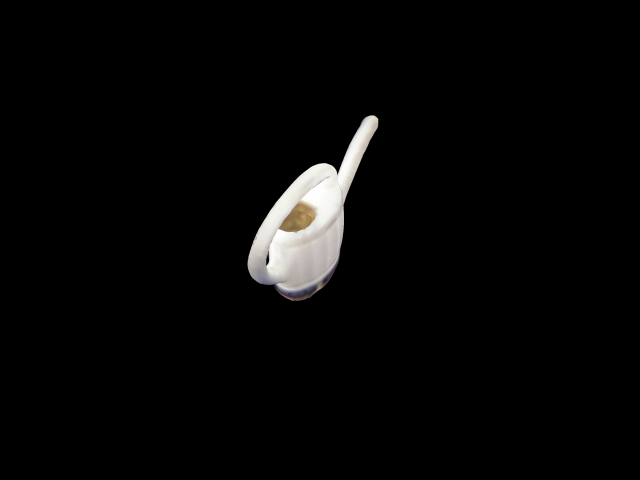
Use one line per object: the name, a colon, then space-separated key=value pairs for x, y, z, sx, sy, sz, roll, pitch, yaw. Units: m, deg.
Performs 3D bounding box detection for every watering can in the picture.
watering can: x=0.003 y=-0.043 z=0.850 sx=0.105 sy=0.219 sz=0.354 roll=27 pitch=54 yaw=21
